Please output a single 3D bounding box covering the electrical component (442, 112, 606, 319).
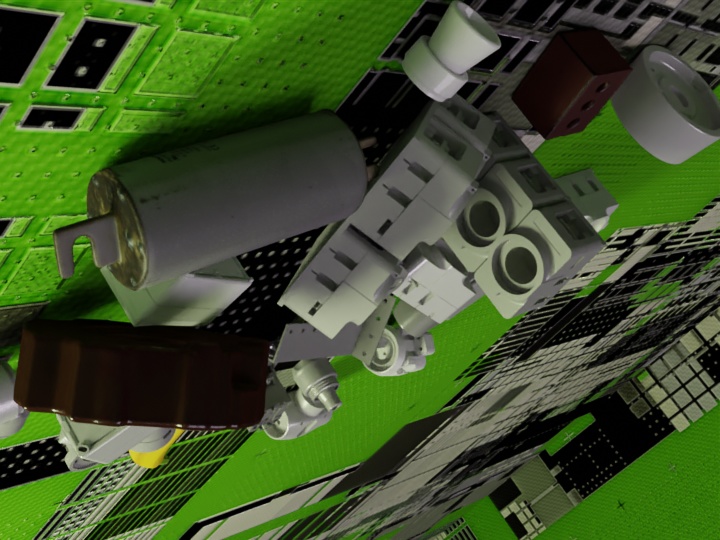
[{"bbox_3d":[0.117,-0.046,0.899,0.062,0.150,0.089,-15,152,-46],"label":"electrical component"}]

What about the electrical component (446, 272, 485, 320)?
[{"bbox_3d":[0.095,0.004,1.111,0.096,0.061,0.061,-35,160,0],"label":"electrical component"}]

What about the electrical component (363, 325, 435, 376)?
[{"bbox_3d":[0.037,0.091,1.216,0.078,0.058,0.057,-19,166,31],"label":"electrical component"}]

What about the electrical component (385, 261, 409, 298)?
[{"bbox_3d":[0.000,0.000,0.964,0.080,0.051,0.080,-31,160,-13],"label":"electrical component"}]

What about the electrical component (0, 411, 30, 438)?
[{"bbox_3d":[-0.269,0.110,0.811,0.035,0.035,0.061,-19,157,-38],"label":"electrical component"}]

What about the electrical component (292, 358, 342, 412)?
[{"bbox_3d":[-0.043,0.123,1.162,0.043,0.062,0.043,-30,160,-12],"label":"electrical component"}]

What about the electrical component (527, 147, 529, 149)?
[{"bbox_3d":[0.130,-0.084,0.993,0.043,0.043,0.081,-14,151,-45],"label":"electrical component"}]

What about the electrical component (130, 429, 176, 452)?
[{"bbox_3d":[-0.189,0.126,0.946,0.055,0.055,0.047,-26,154,-24],"label":"electrical component"}]

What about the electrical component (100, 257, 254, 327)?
[{"bbox_3d":[-0.127,0.002,0.751,0.061,0.061,0.096,-42,159,19],"label":"electrical component"}]

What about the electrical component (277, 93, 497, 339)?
[{"bbox_3d":[0.024,-0.041,0.827,0.186,0.060,0.105,-49,-173,34],"label":"electrical component"}]

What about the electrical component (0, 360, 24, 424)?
[{"bbox_3d":[-0.269,0.091,0.751,0.055,0.045,0.045,-21,156,-35],"label":"electrical component"}]

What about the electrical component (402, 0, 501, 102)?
[{"bbox_3d":[0.062,-0.148,0.733,0.055,0.045,0.045,-45,158,26],"label":"electrical component"}]

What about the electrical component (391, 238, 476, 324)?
[{"bbox_3d":[0.065,0.003,1.034,0.056,0.050,0.089,-41,134,17],"label":"electrical component"}]

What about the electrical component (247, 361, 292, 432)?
[{"bbox_3d":[-0.102,0.121,1.060,0.042,0.063,0.081,-18,154,-40],"label":"electrical component"}]

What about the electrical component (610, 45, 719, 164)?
[{"bbox_3d":[0.281,-0.148,1.001,0.108,0.108,0.060,-12,156,-47],"label":"electrical component"}]

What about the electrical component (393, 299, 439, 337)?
[{"bbox_3d":[0.087,0.034,1.193,0.077,0.043,0.079,-44,159,23],"label":"electrical component"}]

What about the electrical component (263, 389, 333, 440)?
[{"bbox_3d":[-0.062,0.154,1.228,0.077,0.043,0.079,-10,149,-50],"label":"electrical component"}]

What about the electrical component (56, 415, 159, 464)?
[{"bbox_3d":[-0.204,0.115,0.885,0.096,0.061,0.061,-35,160,0],"label":"electrical component"}]

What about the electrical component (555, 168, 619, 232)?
[{"bbox_3d":[0.210,-0.035,1.206,0.089,0.061,0.150,-18,154,-39],"label":"electrical component"}]
